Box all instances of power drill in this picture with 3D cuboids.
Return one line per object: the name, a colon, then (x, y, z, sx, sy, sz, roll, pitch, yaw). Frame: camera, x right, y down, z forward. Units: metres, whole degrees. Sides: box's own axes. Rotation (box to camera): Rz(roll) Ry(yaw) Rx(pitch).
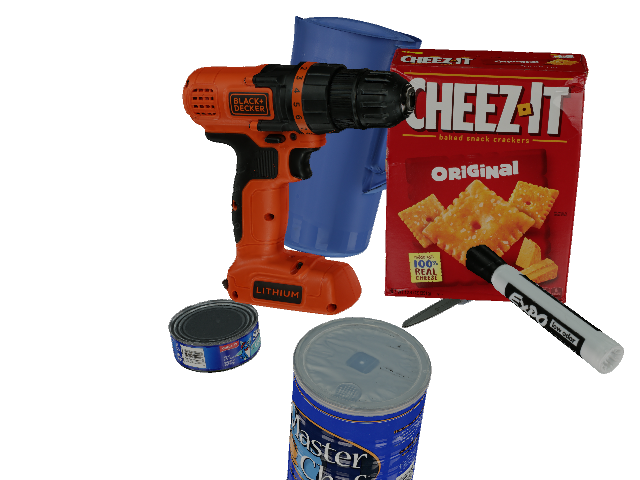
power drill: (-0.012, -0.041, 0.804, 0.185, 0.188, 0.057, 6, 19, 28)

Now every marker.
marker: (0.126, 0.036, 0.621, 0.020, 0.020, 0.121, 0, 29, -37)

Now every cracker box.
cracker box: (0.140, -0.054, 0.932, 0.164, 0.214, 0.072, 3, 23, 8)

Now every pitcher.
pitcher: (0.026, -0.107, 1.119, 0.145, 0.243, 0.149, 9, 16, -4)

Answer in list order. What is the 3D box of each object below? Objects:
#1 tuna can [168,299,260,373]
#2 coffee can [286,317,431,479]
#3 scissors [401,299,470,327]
tuna can: (-0.100, 0.091, 1.018, 0.086, 0.034, 0.086, -5, 25, 2)
coffee can: (0.027, 0.145, 0.826, 0.103, 0.140, 0.103, 3, 35, -2)
scissors: (0.146, 0.045, 1.149, 0.201, 0.016, 0.096, -10, 40, -30)
